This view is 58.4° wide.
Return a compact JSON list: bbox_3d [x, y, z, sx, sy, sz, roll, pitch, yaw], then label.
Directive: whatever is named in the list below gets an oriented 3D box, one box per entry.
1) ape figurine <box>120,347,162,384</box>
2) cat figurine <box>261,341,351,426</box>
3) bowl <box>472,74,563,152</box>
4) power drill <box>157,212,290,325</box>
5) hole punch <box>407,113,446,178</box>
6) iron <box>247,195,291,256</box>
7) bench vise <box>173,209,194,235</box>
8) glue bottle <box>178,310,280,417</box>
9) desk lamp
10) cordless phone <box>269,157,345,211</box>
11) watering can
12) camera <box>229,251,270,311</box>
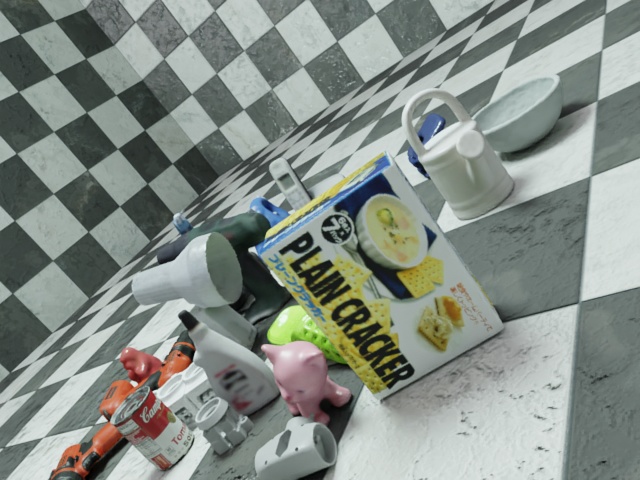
[{"bbox_3d":[-0.361,0.252,1.142,0.076,0.092,0.077,-42,17,-15],"label":"ape figurine"},{"bbox_3d":[-0.026,0.154,0.661,0.067,0.118,0.127,-43,17,-19],"label":"cat figurine"},{"bbox_3d":[0.330,-0.195,0.943,0.167,0.075,0.167,-34,17,12],"label":"bowl"},{"bbox_3d":[-0.162,0.054,1.056,0.229,0.209,0.075,-30,18,23],"label":"power drill"},{"bbox_3d":[0.216,-0.188,1.132,0.101,0.091,0.108,-36,16,6],"label":"hole punch"},{"bbox_3d":[-0.120,-0.049,1.369,0.118,0.141,0.258,-35,16,8],"label":"iron"},{"bbox_3d":[-0.289,0.032,1.361,0.206,0.220,0.122,-15,28,53],"label":"bench vise"},{"bbox_3d":[-0.131,0.159,0.767,0.078,0.173,0.037,-36,17,6],"label":"glue bottle"},{"bbox_3d":[-0.200,0.112,0.966,0.203,0.214,0.118,-31,18,21],"label":"desk lamp"},{"bbox_3d":[-0.018,-0.115,1.256,0.147,0.185,0.094,-29,18,26],"label":"cordless phone"},{"bbox_3d":[0.198,-0.135,0.840,0.101,0.194,0.172,-44,18,-20],"label":"watering can"},{"bbox_3d":[-0.195,0.094,1.207,0.143,0.101,0.137,-31,18,21],"label":"camera"}]
